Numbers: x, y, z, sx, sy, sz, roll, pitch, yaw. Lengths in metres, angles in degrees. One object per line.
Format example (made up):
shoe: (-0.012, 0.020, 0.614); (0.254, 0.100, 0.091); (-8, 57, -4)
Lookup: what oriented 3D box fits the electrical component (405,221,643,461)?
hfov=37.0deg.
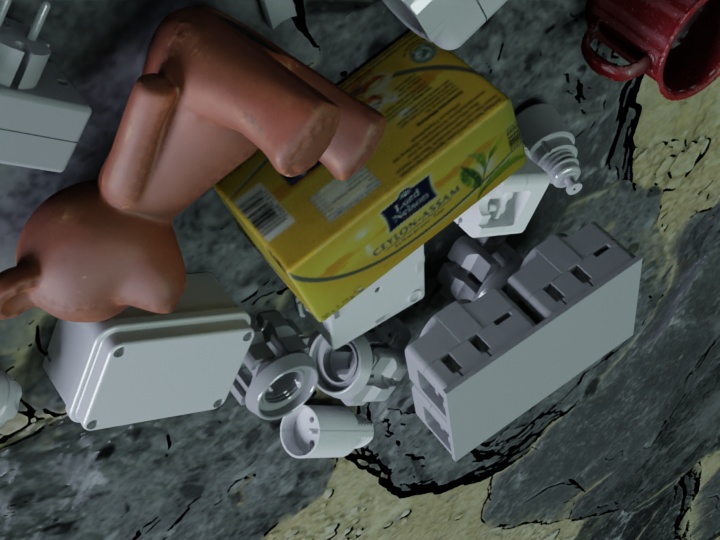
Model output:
electrical component: (0.127, 0.052, 0.843); (0.186, 0.060, 0.105); (-33, 145, -15)

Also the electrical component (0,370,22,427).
electrical component: (-0.230, 0.070, 0.627); (0.035, 0.035, 0.061); (-48, 144, 7)

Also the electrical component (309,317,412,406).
electrical component: (-0.003, 0.071, 0.841); (0.057, 0.058, 0.078); (7, 123, -52)

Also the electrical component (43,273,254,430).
electrical component: (-0.133, 0.051, 0.684); (0.113, 0.057, 0.078); (-4, 131, -43)

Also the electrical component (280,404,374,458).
electrical component: (-0.024, 0.135, 0.902); (0.081, 0.043, 0.043); (11, 120, -51)

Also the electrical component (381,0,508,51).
electrical component: (0.040, -0.174, 0.616); (0.059, 0.053, 0.095); (-44, 146, 2)

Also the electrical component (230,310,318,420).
electrical component: (-0.066, 0.070, 0.773); (0.078, 0.057, 0.058); (-11, 135, -38)

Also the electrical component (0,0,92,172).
electrical component: (-0.168, -0.093, 0.498); (0.083, 0.047, 0.075); (6, 123, -48)

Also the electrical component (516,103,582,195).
electrical component: (0.142, -0.088, 0.799); (0.040, 0.078, 0.040); (-17, 147, -12)

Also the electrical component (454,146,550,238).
electrical component: (0.080, -0.068, 0.741); (0.056, 0.089, 0.050); (-7, 132, -42)

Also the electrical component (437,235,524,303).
electrical component: (0.105, 0.007, 0.879); (0.058, 0.057, 0.078); (-7, 132, -42)

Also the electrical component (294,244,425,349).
electrical component: (0.000, 0.000, 0.771); (0.100, 0.048, 0.099); (-30, 145, -19)
